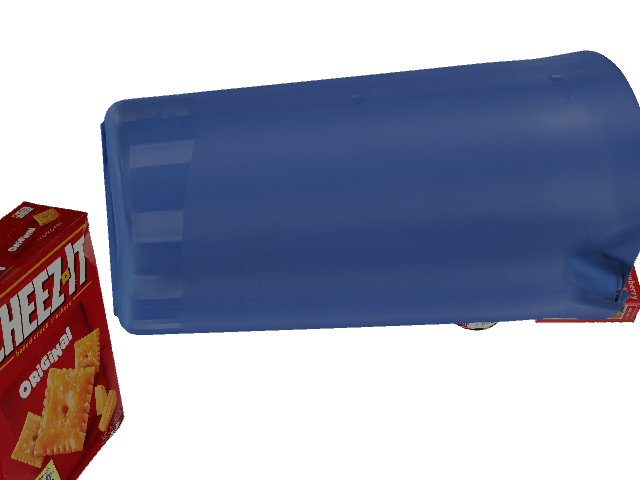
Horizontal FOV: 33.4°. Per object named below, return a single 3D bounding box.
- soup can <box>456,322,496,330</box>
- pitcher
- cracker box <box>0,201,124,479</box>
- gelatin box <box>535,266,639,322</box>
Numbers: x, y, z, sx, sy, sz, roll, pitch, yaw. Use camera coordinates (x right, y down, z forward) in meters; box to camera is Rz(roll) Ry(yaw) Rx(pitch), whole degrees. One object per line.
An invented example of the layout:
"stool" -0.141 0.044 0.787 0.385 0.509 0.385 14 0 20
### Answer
"soup can" 0.181 0.046 1.241 0.068 0.102 0.068 0 38 0
"pitcher" 0.019 -0.024 0.517 0.242 0.145 0.149 -4 -8 -11
"cracker box" -0.233 0.102 0.843 0.072 0.214 0.164 8 31 19
"gelatin box" 0.188 0.017 0.779 0.073 0.089 0.030 0 -37 -3
